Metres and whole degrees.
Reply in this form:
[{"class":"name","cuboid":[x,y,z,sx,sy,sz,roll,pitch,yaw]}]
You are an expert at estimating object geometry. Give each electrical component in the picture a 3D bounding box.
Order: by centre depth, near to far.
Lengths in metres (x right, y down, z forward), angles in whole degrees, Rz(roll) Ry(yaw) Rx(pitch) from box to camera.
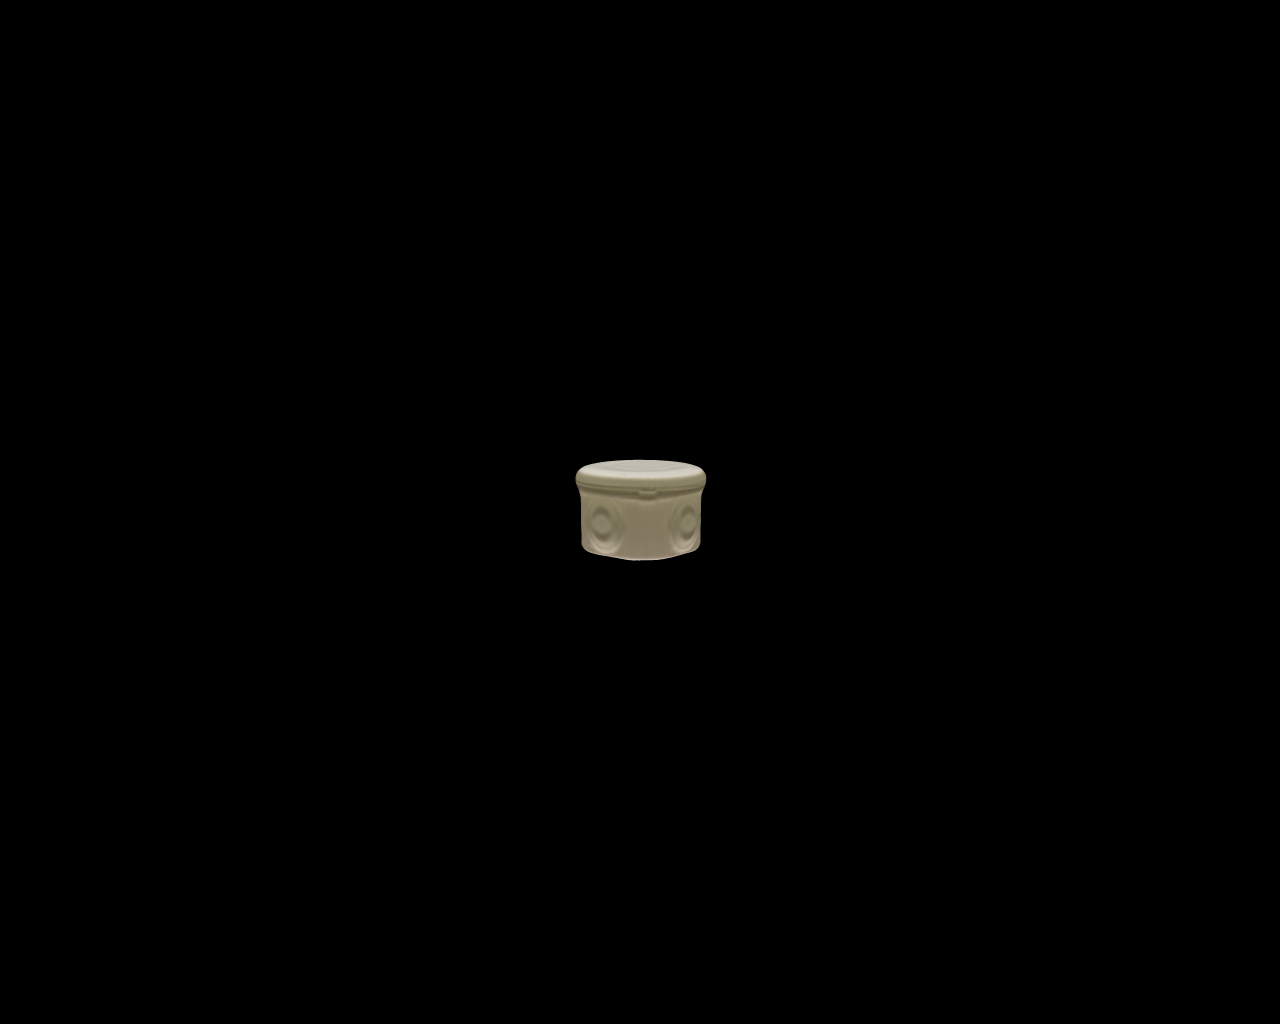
[{"class":"electrical component","cuboid":[0.001,-0.003,0.650,0.080,0.051,0.080,0,10,0]}]
